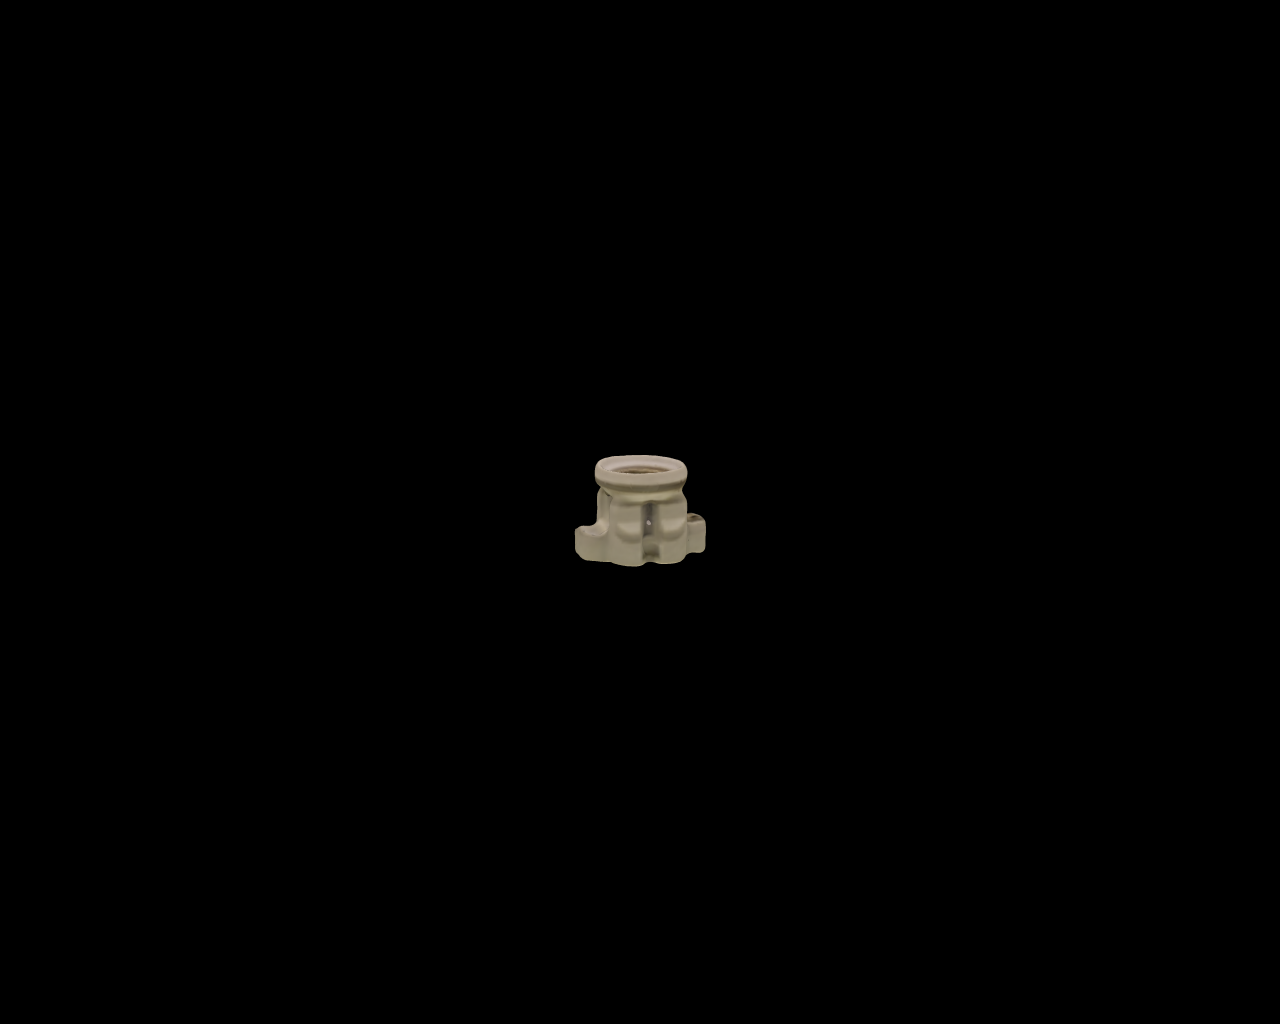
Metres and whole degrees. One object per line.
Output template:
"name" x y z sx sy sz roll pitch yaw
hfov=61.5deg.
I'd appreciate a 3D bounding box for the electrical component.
"electrical component" 0.001 -0.003 0.650 0.078 0.057 0.058 -4 16 -14
